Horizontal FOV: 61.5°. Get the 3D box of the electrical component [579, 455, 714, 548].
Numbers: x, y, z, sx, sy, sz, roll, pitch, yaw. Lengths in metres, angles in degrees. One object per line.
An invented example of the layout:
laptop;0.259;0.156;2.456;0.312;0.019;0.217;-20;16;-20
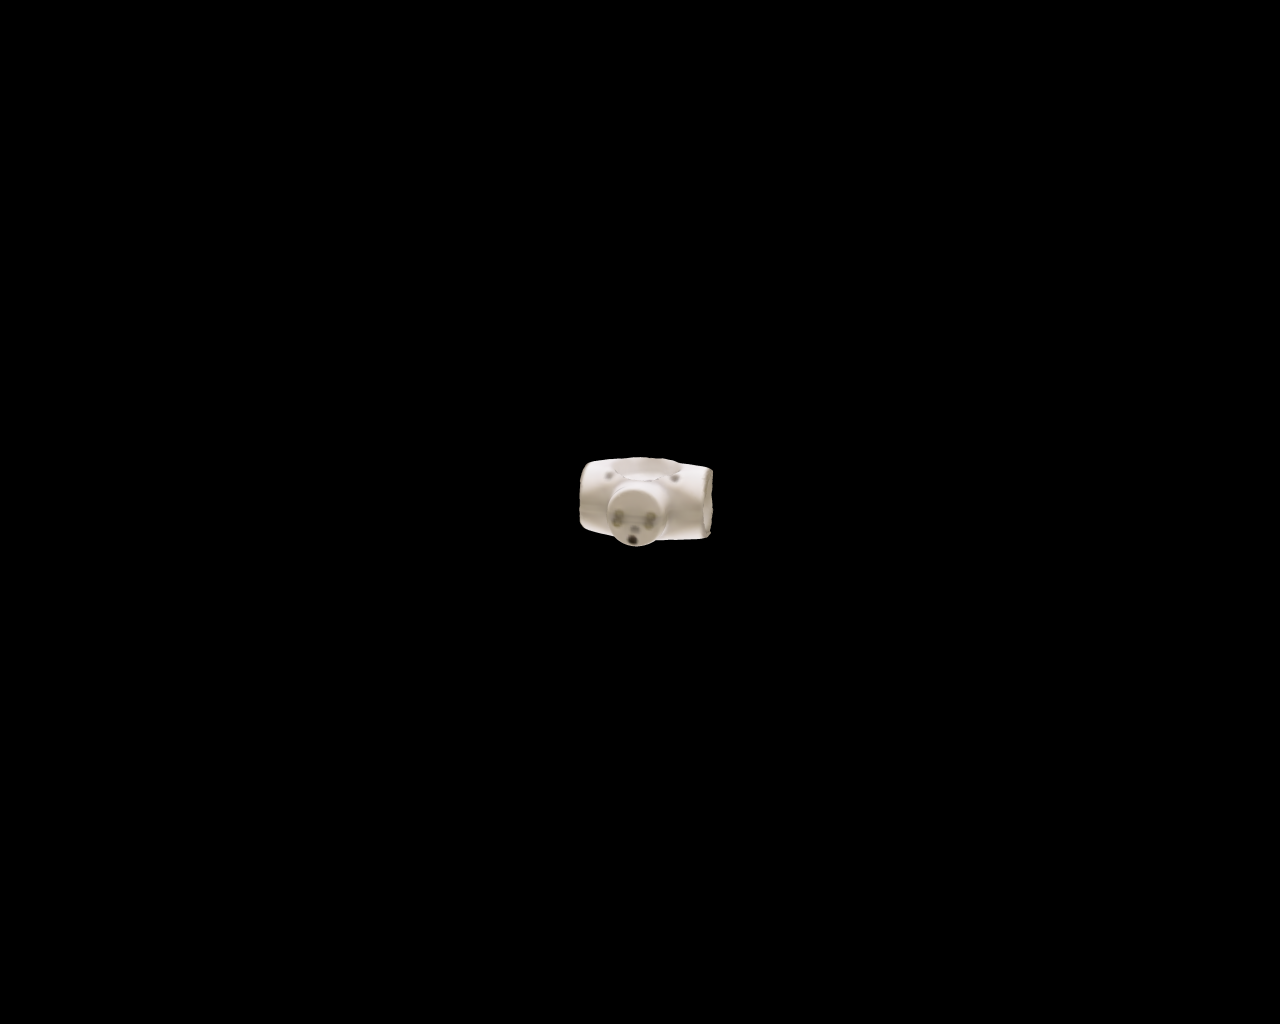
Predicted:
electrical component;0.001;-0.003;0.650;0.077;0.044;0.079;4;20;12
